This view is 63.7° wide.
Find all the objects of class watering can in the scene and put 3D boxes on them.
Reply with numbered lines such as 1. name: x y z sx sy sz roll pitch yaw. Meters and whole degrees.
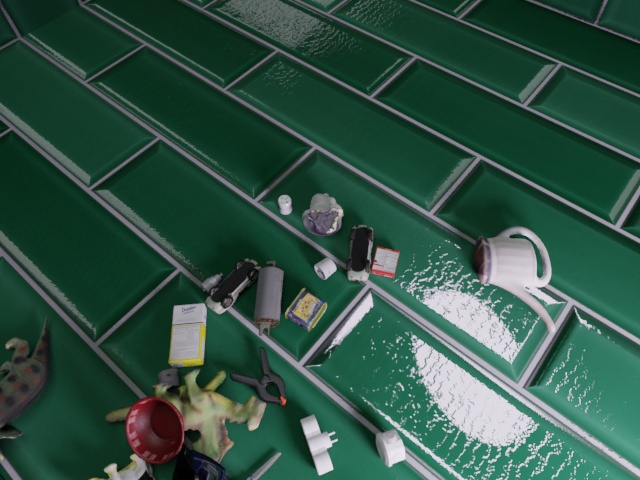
1. watering can: 0.578 0.103 1.533 0.224 0.101 0.356 3 56 5

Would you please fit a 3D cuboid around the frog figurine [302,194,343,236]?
1. frog figurine: 0.005 -0.086 1.701 0.137 0.121 0.162 -23 22 -3

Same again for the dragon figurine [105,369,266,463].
1. dragon figurine: -0.333 0.478 1.319 0.410 0.120 0.247 -24 65 -1
